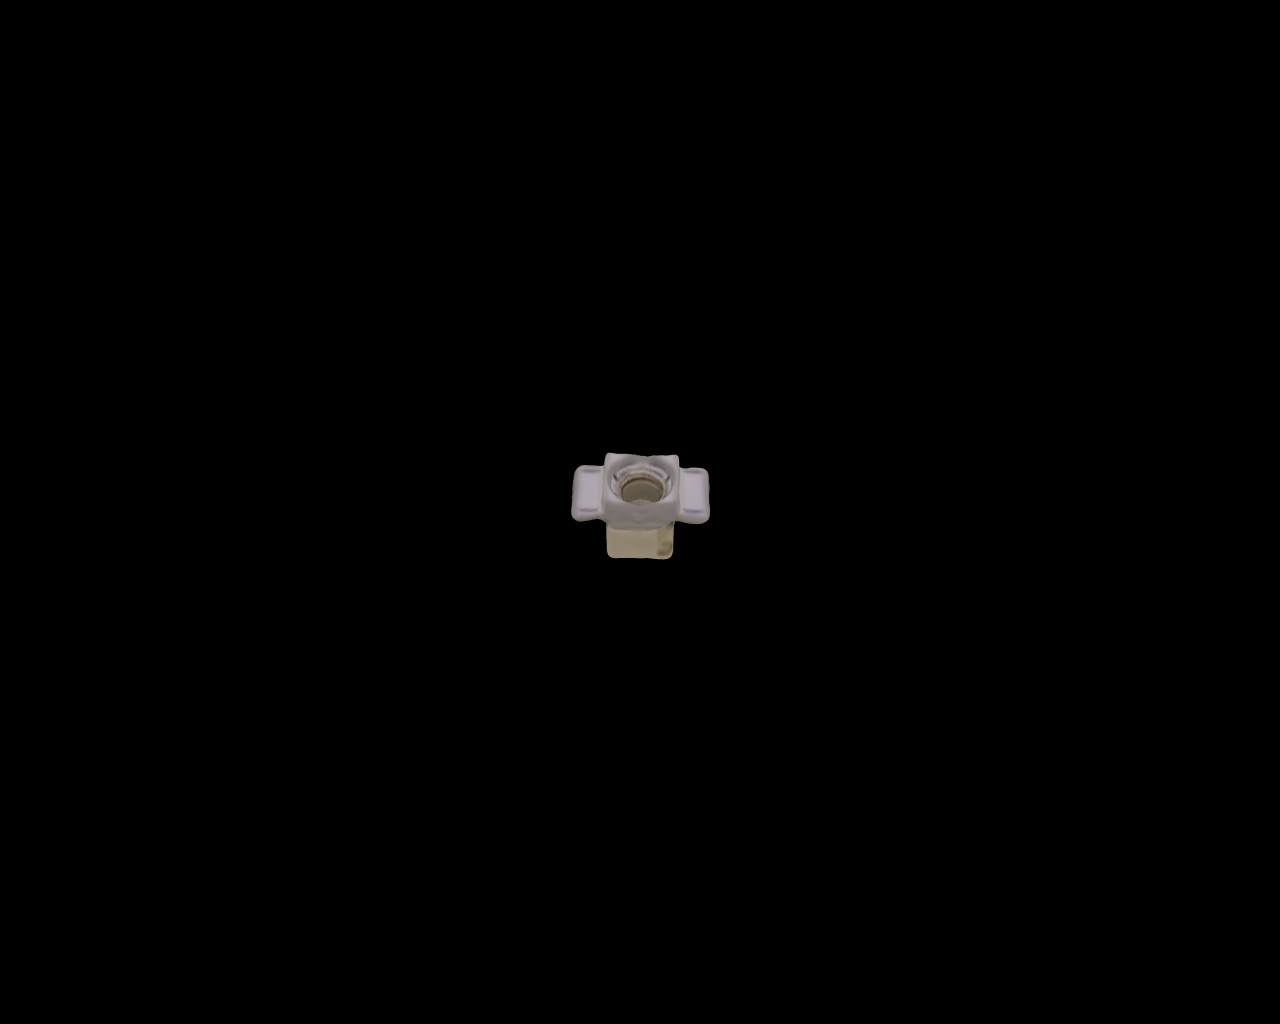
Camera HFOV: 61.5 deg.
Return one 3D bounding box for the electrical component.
[{"bbox_3d":[0.001,-0.003,0.650,0.081,0.042,0.063,2,-40,2],"label":"electrical component"}]
